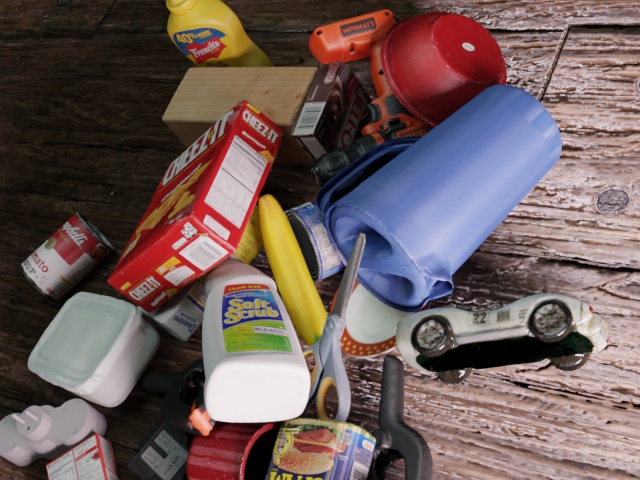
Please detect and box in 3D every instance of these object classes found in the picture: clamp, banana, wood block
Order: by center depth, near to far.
[{"bbox_3d":[0.064,0.189,1.021,0.120,0.039,0.172,-49,44,4],"label":"clamp"},{"bbox_3d":[-0.135,0.152,1.130,0.165,0.036,0.210,-34,18,11],"label":"clamp"},{"bbox_3d":[-0.024,0.043,1.141,0.037,0.070,0.198,-15,60,-17],"label":"banana"},{"bbox_3d":[-0.083,-0.158,1.343,0.206,0.090,0.090,6,60,36],"label":"wood block"}]

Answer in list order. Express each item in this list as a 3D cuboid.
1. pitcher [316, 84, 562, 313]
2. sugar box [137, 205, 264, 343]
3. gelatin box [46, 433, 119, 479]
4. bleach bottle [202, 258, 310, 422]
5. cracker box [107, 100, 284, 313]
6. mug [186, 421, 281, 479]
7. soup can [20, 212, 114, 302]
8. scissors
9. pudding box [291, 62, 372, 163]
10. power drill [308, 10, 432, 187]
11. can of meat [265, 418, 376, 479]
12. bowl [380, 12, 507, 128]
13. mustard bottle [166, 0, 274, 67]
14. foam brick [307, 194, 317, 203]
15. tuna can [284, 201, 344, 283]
[{"bbox_3d":[0.123,-0.055,1.082,0.242,0.149,0.145,-41,6,-23],"label":"pitcher"},{"bbox_3d":[-0.131,0.032,1.247,0.176,0.048,0.093,-54,28,-10],"label":"sugar box"},{"bbox_3d":[-0.258,0.268,1.172,0.073,0.030,0.089,-34,46,8],"label":"gelatin box"},{"bbox_3d":[-0.081,0.088,1.090,0.102,0.068,0.251,3,25,-15],"label":"bleach bottle"},{"bbox_3d":[-0.139,-0.041,1.213,0.164,0.072,0.213,-34,25,38],"label":"cracker box"},{"bbox_3d":[-0.077,0.235,1.052,0.082,0.093,0.117,0,92,38],"label":"mug"},{"bbox_3d":[-0.326,0.022,1.376,0.102,0.068,0.069,-43,45,-2],"label":"soup can"},{"bbox_3d":[0.021,0.100,1.022,0.096,0.016,0.202,53,129,36],"label":"scissors"},{"bbox_3d":[0.018,-0.143,1.269,0.039,0.090,0.113,5,61,37],"label":"pudding box"},{"bbox_3d":[0.053,-0.157,1.203,0.184,0.057,0.188,-18,75,-15],"label":"power drill"},{"bbox_3d":[-0.002,0.215,0.994,0.102,0.057,0.084,-4,61,42],"label":"can of meat"},{"bbox_3d":[0.149,-0.196,1.179,0.055,0.162,0.162,-47,28,52],"label":"bowl"},{"bbox_3d":[-0.143,-0.265,1.390,0.096,0.191,0.058,-2,56,31],"label":"mustard bottle"},{"bbox_3d":[0.033,-0.025,1.196,0.053,0.051,0.078,-40,46,-2],"label":"foam brick"},{"bbox_3d":[-0.008,0.001,1.176,0.033,0.086,0.086,-23,42,-19],"label":"tuna can"}]
